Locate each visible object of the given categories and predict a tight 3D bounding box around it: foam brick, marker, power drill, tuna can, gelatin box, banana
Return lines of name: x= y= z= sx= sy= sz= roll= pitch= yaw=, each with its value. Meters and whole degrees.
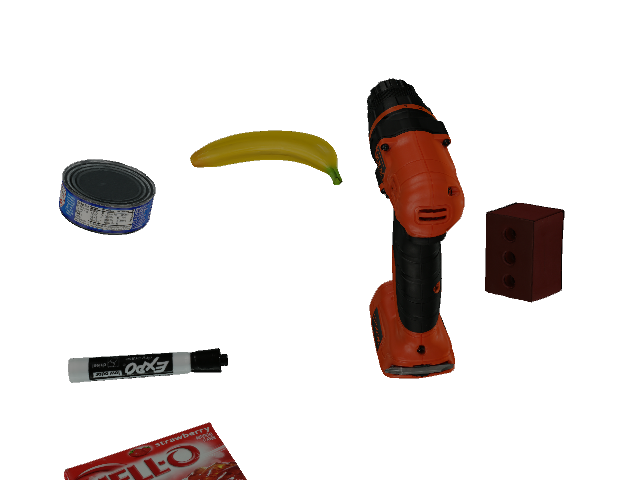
foam brick: x=0.184 y=0.010 z=0.963 sx=0.053 sy=0.078 sz=0.051 roll=12 pitch=22 yaw=42
marker: x=-0.132 y=0.096 z=0.821 sx=0.121 sy=0.020 sz=0.020 roll=-4 pitch=0 yaw=-4
power drill: x=0.063 y=-0.008 z=0.785 sx=0.057 sy=0.188 sz=0.184 roll=-5 pitch=32 yaw=-1
tuna can: x=-0.197 y=-0.040 z=0.987 sx=0.086 sy=0.034 sz=0.086 roll=12 pitch=28 yaw=-7
gelatin box: x=-0.087 y=0.140 z=0.582 sx=0.089 sy=0.030 sz=0.073 roll=-15 pitch=27 yaw=-20
banana: x=-0.061 y=-0.109 z=1.319 sx=0.198 sy=0.037 sz=0.069 roll=7 pitch=38 yaw=17
